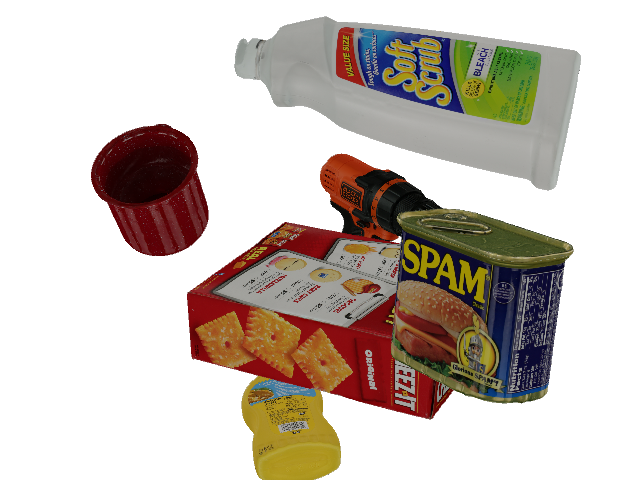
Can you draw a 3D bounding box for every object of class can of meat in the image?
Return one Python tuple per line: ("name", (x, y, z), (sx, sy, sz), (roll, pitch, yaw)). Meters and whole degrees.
("can of meat", (0.085, 0.035, 0.592), (0.057, 0.084, 0.102), (-7, 18, -35))

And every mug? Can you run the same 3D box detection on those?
("mug", (-0.145, -0.050, 0.946), (0.093, 0.117, 0.081), (-2, -37, 7))

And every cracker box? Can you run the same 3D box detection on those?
("cracker box", (0.024, 0.059, 0.878), (0.214, 0.072, 0.164), (11, 26, 25))

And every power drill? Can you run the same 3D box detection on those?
("power drill", (0.060, 0.021, 1.085), (0.057, 0.188, 0.185), (-9, 27, -32))

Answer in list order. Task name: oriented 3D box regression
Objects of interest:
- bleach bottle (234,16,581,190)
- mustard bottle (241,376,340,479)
("bleach bottle", (0.057, -0.109, 0.784), (0.251, 0.102, 0.068), (11, -27, 13))
("mustard bottle", (-0.042, 0.201, 1.247), (0.096, 0.058, 0.192), (-8, 29, -9))
